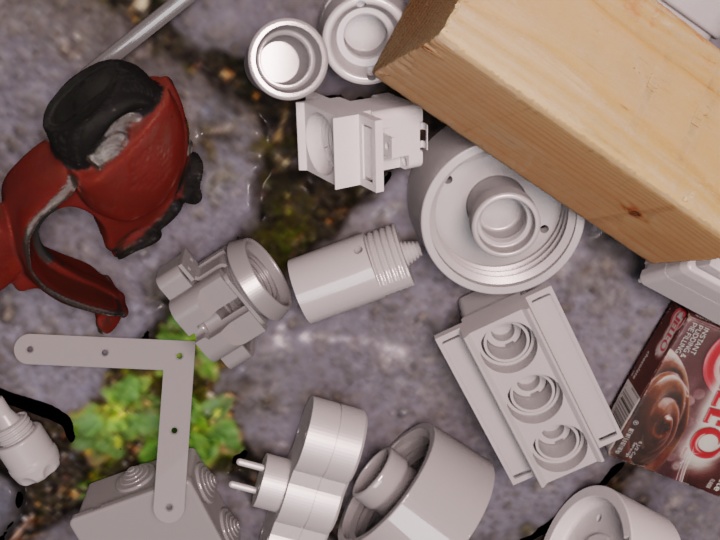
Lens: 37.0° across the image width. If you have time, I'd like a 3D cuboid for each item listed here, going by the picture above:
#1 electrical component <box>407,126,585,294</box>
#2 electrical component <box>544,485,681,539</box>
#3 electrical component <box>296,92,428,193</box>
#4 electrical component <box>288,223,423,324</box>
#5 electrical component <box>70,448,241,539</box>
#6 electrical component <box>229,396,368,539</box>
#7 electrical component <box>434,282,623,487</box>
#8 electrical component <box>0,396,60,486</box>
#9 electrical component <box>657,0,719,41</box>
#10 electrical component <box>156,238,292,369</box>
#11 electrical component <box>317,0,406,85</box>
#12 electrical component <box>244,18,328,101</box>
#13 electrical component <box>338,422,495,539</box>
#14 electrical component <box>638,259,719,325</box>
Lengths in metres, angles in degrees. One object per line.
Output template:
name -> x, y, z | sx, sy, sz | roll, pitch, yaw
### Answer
electrical component -> 0.085, -0.037, 0.655 | 0.108, 0.060, 0.108 | -1, 112, -2
electrical component -> 0.176, 0.209, 0.737 | 0.060, 0.108, 0.108 | 23, 110, -17
electrical component -> 0.001, -0.078, 0.629 | 0.064, 0.081, 0.042 | -15, 117, -27
electrical component -> 0.000, 0.000, 0.677 | 0.081, 0.043, 0.043 | -20, 112, 6
electrical component -> -0.138, 0.179, 0.744 | 0.100, 0.048, 0.099 | -20, 112, 7
electrical component -> -0.051, 0.147, 0.731 | 0.074, 0.052, 0.138 | 17, 112, -8
electrical component -> 0.109, 0.070, 0.698 | 0.079, 0.063, 0.121 | -26, 111, 9
electrical component -> -0.229, 0.112, 0.721 | 0.035, 0.035, 0.061 | -24, 109, 8
electrical component -> 0.153, -0.175, 0.591 | 0.113, 0.078, 0.057 | 30, 105, -13
electrical component -> -0.080, 0.016, 0.673 | 0.057, 0.058, 0.078 | -32, 113, 13
electrical component -> 0.003, -0.136, 0.618 | 0.055, 0.047, 0.055 | -1, 113, -2
electrical component -> -0.046, -0.119, 0.614 | 0.044, 0.065, 0.044 | -2, 99, -13
electrical component -> 0.030, 0.150, 0.708 | 0.060, 0.108, 0.108 | 40, 106, -10
electrical component -> 0.234, -0.004, 0.661 | 0.096, 0.061, 0.061 | 27, 74, -12
